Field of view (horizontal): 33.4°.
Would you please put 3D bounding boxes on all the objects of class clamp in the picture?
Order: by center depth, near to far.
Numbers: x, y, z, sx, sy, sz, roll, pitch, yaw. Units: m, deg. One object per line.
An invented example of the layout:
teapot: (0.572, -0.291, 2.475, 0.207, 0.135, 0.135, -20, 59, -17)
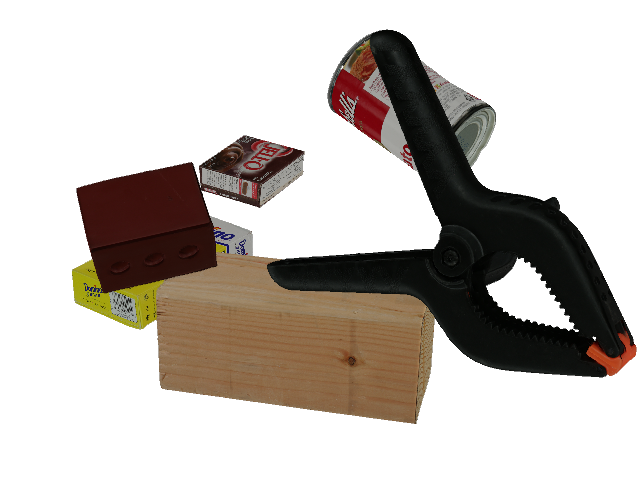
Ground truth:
clamp: (0.075, -0.005, 0.564, 0.210, 0.165, 0.036, 29, 26, 25)
clamp: (0.171, -0.013, 1.145, 0.120, 0.039, 0.171, 24, 48, 24)

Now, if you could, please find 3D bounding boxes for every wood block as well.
wood block: (-0.017, 0.074, 0.849, 0.206, 0.091, 0.090, 6, 23, 12)

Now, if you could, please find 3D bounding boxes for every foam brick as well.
foam brick: (-0.110, -0.008, 0.679, 0.078, 0.051, 0.053, -14, -30, -10)

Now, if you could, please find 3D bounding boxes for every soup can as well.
soup can: (0.065, -0.093, 0.755, 0.102, 0.068, 0.068, 39, 19, 25)

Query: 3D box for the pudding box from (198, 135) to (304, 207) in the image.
pudding box: (-0.085, -0.088, 1.335, 0.090, 0.039, 0.113, 16, 35, 23)

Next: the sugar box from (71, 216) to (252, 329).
sugar box: (-0.159, 0.025, 1.098, 0.093, 0.048, 0.175, 19, 35, 30)
